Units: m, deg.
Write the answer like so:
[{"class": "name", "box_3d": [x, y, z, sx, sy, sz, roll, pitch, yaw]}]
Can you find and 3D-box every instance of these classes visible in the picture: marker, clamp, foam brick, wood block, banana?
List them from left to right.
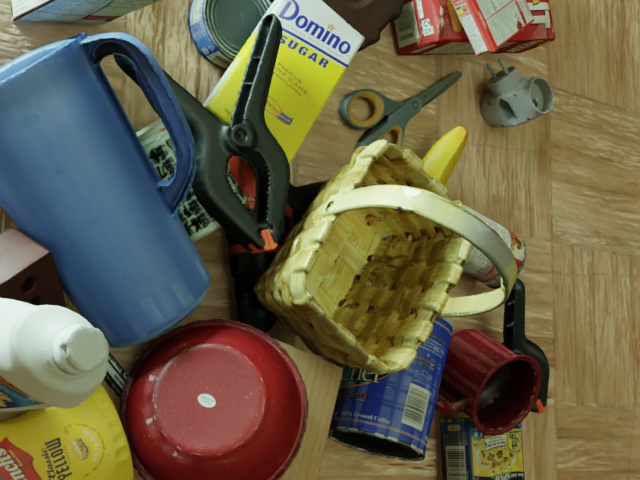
[{"class": "foam brick", "box_3d": [-0.240, 0.040, 0.841, 0.052, 0.051, 0.078, -39, 143, -33]}, {"class": "marker", "box_3d": [-0.167, 0.132, 0.928, 0.020, 0.020, 0.121, -47, 112, -33]}, {"class": "clamp", "box_3d": [-0.070, -0.094, 0.924, 0.164, 0.036, 0.210, -26, 98, -32]}, {"class": "wood block", "box_3d": [-0.059, 0.201, 0.957, 0.090, 0.091, 0.206, 27, 67, -33]}, {"class": "banana", "box_3d": [0.121, -0.033, 1.156, 0.037, 0.070, 0.197, 52, 42, -58]}, {"class": "clamp", "box_3d": [0.215, 0.123, 1.200, 0.120, 0.039, 0.171, -42, 118, 6]}]

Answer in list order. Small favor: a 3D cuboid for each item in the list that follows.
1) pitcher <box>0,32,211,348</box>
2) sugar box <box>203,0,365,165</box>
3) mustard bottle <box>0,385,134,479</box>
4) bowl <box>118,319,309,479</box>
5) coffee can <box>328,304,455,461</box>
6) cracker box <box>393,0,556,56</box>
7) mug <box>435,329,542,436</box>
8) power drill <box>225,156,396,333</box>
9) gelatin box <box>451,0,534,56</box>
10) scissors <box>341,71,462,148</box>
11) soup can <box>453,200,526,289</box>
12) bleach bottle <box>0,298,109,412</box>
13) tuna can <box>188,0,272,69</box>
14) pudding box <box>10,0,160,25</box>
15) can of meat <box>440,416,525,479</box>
[{"class": "pitcher", "box_3d": [-0.181, -0.041, 0.868, 0.144, 0.149, 0.243, -42, 112, -35]}, {"class": "sugar box", "box_3d": [-0.035, -0.153, 1.007, 0.093, 0.048, 0.176, 37, 63, -16]}, {"class": "mustard bottle", "box_3d": [-0.244, 0.185, 0.833, 0.191, 0.058, 0.096, -20, 94, -38]}, {"class": "bowl", "box_3d": [-0.090, 0.137, 0.884, 0.162, 0.055, 0.162, 0, 70, -1]}, {"class": "coffee can", "box_3d": [0.070, 0.138, 1.063, 0.102, 0.103, 0.140, 28, 67, -32]}, {"class": "cracker box", "box_3d": [0.173, -0.302, 1.233, 0.213, 0.072, 0.164, -9, 90, -40]}, {"class": "mug", "box_3d": [0.161, 0.149, 1.114, 0.117, 0.082, 0.093, -21, 122, -26]}, {"class": "power drill", "box_3d": [-0.007, 0.001, 1.051, 0.187, 0.057, 0.184, 5, 80, -38]}, {"class": "gelatin box", "box_3d": [0.190, -0.255, 1.175, 0.089, 0.030, 0.073, -39, 109, -35]}, {"class": "scissors", "box_3d": [0.088, -0.159, 1.179, 0.096, 0.016, 0.201, 50, 56, -22]}, {"class": "soup can", "box_3d": [0.171, 0.005, 1.186, 0.102, 0.069, 0.068, 26, 67, -33]}, {"class": "bleach bottle", "box_3d": [-0.224, 0.076, 0.741, 0.102, 0.251, 0.068, 44, 59, -25]}, {"class": "tuna can", "box_3d": [-0.085, -0.210, 1.038, 0.085, 0.034, 0.086, 7, 79, -38]}, {"class": "pudding box", "box_3d": [-0.198, -0.210, 0.896, 0.089, 0.114, 0.039, -6, 90, -39]}, {"class": "can of meat", "box_3d": [0.177, 0.234, 1.164, 0.101, 0.058, 0.084, 6, 78, -38]}]
